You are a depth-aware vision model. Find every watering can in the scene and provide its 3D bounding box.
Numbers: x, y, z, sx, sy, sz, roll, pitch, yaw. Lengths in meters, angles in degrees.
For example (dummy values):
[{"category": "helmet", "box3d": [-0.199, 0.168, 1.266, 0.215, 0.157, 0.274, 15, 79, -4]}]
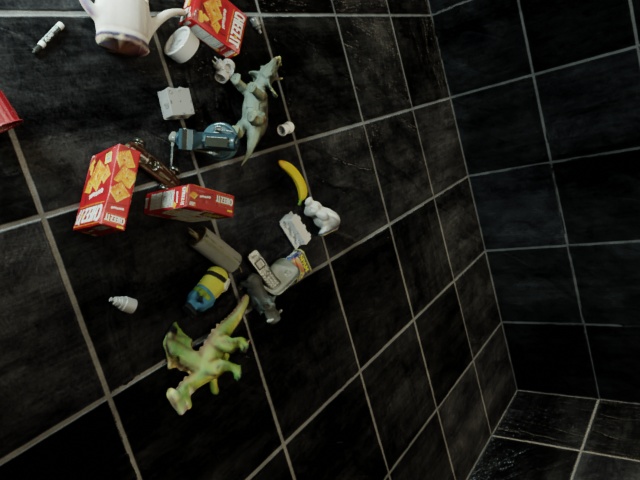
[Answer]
[{"category": "watering can", "box3d": [-0.529, -0.635, 1.488, 0.348, 0.103, 0.225, 2, 84, -50]}]

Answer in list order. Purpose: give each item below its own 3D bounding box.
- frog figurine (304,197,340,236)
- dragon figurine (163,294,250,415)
[{"category": "frog figurine", "box3d": [0.006, -0.102, 2.024, 0.138, 0.122, 0.159, -45, 113, -80]}, {"category": "dragon figurine", "box3d": [-0.351, 0.320, 1.554, 0.240, 0.121, 0.419, 31, 52, -34]}]
